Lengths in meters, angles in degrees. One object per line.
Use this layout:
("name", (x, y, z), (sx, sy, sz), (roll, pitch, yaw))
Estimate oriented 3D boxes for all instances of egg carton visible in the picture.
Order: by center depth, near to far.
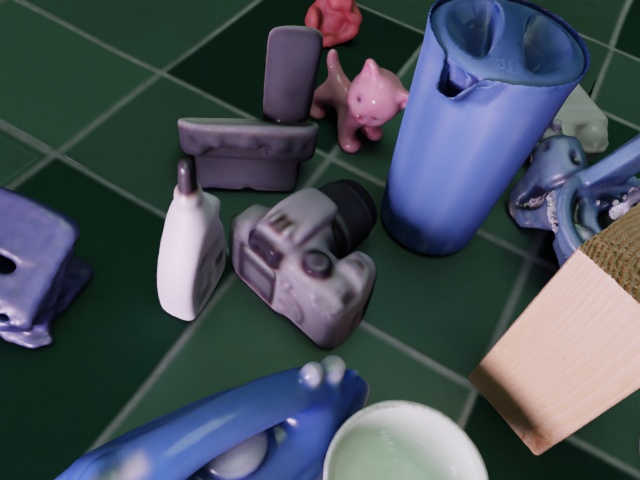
("egg carton", (0.291, -0.157, 0.731), (0.107, 0.069, 0.150), (-10, 56, -17))

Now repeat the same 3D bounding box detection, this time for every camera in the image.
("camera", (0.005, 0.002, 0.538), (0.143, 0.101, 0.137), (40, 57, 19))

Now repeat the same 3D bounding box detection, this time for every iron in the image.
("iron", (-0.056, 0.137, 0.399), (0.259, 0.141, 0.118), (-25, 61, -26))

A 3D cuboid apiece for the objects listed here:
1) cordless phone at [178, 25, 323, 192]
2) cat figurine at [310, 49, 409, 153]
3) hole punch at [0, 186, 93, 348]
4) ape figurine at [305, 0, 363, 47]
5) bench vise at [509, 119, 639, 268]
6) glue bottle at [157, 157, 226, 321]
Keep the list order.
("cordless phone", (-0.069, -0.141, 0.579), (0.148, 0.185, 0.094), (-3, 54, -12))
("cat figurine", (0.047, -0.171, 0.665), (0.067, 0.118, 0.127), (-30, 63, -28))
("hole punch", (-0.260, 0.022, 0.480), (0.108, 0.091, 0.101), (22, 53, 6))
("ape figurine", (0.022, -0.319, 0.789), (0.078, 0.092, 0.076), (15, 52, 1))
("bench vise", (0.267, -0.054, 0.554), (0.122, 0.220, 0.207), (-22, 60, -24))
("glue bottle", (-0.107, -0.005, 0.477), (0.037, 0.173, 0.078), (22, 53, 6))
